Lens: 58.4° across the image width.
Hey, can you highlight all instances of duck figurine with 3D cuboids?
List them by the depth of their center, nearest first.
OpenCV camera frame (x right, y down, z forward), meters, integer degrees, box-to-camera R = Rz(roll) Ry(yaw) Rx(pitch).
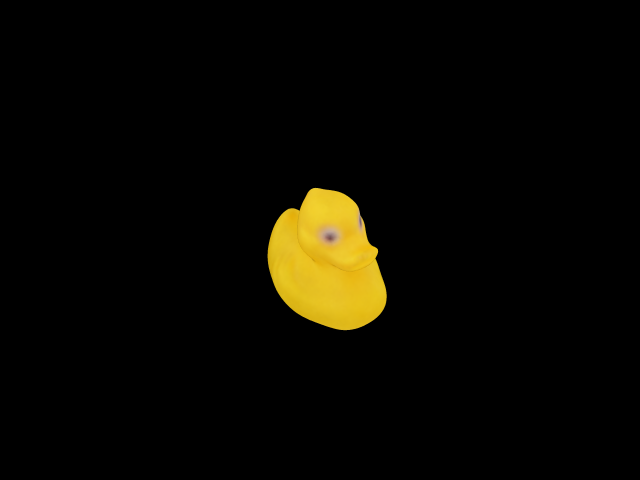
[{"bbox_3d":[0.004,0.001,0.400,0.078,0.086,0.104,-27,49,-26],"label":"duck figurine"}]
